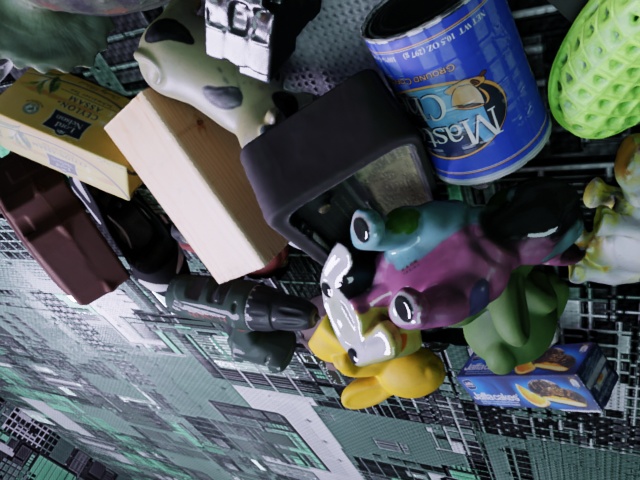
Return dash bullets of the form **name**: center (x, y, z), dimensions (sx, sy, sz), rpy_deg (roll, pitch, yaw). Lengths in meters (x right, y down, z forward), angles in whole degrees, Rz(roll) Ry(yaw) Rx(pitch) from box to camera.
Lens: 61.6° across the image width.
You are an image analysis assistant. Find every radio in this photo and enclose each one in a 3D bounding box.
- **radio**: center (0.034, -0.040, 0.488), dimensions (0.131, 0.073, 0.229), rpy_deg (-28, 155, 9)

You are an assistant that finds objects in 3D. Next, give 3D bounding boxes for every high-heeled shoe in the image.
- **high-heeled shoe**: center (-0.253, -0.012, 0.755), dimensions (0.248, 0.086, 0.145), rpy_deg (47, 158, -3)

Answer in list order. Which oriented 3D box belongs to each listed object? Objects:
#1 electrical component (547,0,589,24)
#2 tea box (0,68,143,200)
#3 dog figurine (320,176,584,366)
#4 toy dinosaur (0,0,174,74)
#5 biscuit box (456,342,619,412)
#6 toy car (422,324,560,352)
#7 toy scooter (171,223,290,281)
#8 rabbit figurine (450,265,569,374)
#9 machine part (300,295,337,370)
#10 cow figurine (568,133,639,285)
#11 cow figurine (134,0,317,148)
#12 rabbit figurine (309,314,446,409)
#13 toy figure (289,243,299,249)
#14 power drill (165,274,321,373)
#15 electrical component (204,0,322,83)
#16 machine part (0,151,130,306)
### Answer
- **electrical component**: center (0.193, -0.185, 0.372), dimensions (0.094, 0.021, 0.063), rpy_deg (35, 141, -15)
- **tea box**: center (-0.279, -0.129, 0.635), dimensions (0.170, 0.098, 0.068), rpy_deg (22, 144, -1)
- **dog figurine**: center (0.127, 0.019, 0.482), dimensions (0.219, 0.108, 0.191), rpy_deg (-15, 155, -25)
- **toy dinosaur**: center (-0.167, -0.245, 0.423), dimensions (0.405, 0.131, 0.192), rpy_deg (-2, 149, 24)
- **biscuit box**: center (0.279, 0.182, 0.714), dimensions (0.059, 0.063, 0.203), rpy_deg (52, 148, -8)
- **toy car**: center (0.206, 0.113, 0.708), dimensions (0.202, 0.056, 0.073), rpy_deg (-2, 143, 25)
- **toy scooter**: center (-0.111, 0.023, 0.753), dimensions (0.184, 0.075, 0.135), rpy_deg (5, 140, 28)
- **rabbit figurine**: center (0.189, 0.046, 0.578), dimensions (0.121, 0.159, 0.170), rpy_deg (9, 127, 34)
- **machine part**: center (0.052, 0.150, 0.838), dimensions (0.179, 0.056, 0.179), rpy_deg (14, 141, 12)
- **cow figurine**: center (0.292, -0.021, 0.485), dimensions (0.098, 0.068, 0.167), rpy_deg (8, 145, 11)
- **cow figurine**: center (-0.075, -0.135, 0.492), dimensions (0.195, 0.127, 0.085), rpy_deg (28, 146, -2)
- **rabbit figurine**: center (0.073, 0.153, 0.699), dimensions (0.173, 0.122, 0.162), rpy_deg (28, 125, 6)
- **toy figure**: center (-0.002, -0.003, 0.679), dimensions (0.154, 0.058, 0.064), rpy_deg (38, 180, -21)
- **power drill**: center (-0.093, 0.122, 0.765), dimensions (0.232, 0.086, 0.207), rpy_deg (10, 157, 18)
- **electrical component**: center (-0.038, -0.193, 0.410), dimensions (0.058, 0.115, 0.134), rpy_deg (22, 144, 8)
- **machine part**: center (-0.365, -0.019, 0.751), dimensions (0.201, 0.087, 0.201), rpy_deg (40, 158, 38)
